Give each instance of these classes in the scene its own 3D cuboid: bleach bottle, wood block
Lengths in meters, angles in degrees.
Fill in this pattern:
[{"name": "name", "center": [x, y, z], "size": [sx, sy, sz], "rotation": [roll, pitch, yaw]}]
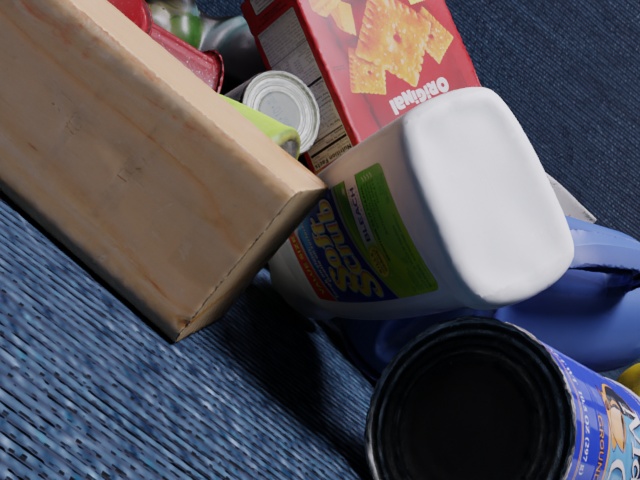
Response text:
[{"name": "bleach bottle", "center": [0.029, 0.005, 0.580], "size": [0.102, 0.068, 0.251], "rotation": [66, -25, 4]}, {"name": "wood block", "center": [-0.108, -0.056, 0.511], "size": [0.206, 0.090, 0.090], "rotation": [40, 9, 5]}]

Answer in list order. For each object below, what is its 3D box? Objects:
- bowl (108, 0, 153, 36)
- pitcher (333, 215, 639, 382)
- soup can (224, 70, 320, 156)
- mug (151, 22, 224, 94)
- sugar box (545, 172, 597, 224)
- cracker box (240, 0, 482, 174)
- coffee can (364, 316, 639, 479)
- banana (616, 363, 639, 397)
[{"name": "bowl", "center": [-0.174, -0.160, 0.622], "size": [0.162, 0.055, 0.162], "rotation": [10, 36, -8]}, {"name": "pitcher", "center": [0.140, 0.033, 0.717], "size": [0.242, 0.145, 0.149], "rotation": [7, 25, -45]}, {"name": "soup can", "center": [-0.053, -0.083, 0.813], "size": [0.068, 0.068, 0.102], "rotation": [36, -25, -21]}, {"name": "mug", "center": [-0.124, -0.094, 0.697], "size": [0.081, 0.093, 0.117], "rotation": [28, 49, -31]}, {"name": "sugar box", "center": [0.165, 0.022, 0.975], "size": [0.093, 0.176, 0.048], "rotation": [33, 10, -41]}, {"name": "cracker box", "center": [0.053, -0.119, 0.860], "size": [0.163, 0.072, 0.214], "rotation": [-19, 83, -40]}, {"name": "coffee can", "center": [0.101, 0.103, 0.522], "size": [0.103, 0.103, 0.140], "rotation": [46, 11, 37]}, {"name": "banana", "center": [0.182, 0.152, 0.573], "size": [0.037, 0.198, 0.070], "rotation": [-4, -13, -6]}]
